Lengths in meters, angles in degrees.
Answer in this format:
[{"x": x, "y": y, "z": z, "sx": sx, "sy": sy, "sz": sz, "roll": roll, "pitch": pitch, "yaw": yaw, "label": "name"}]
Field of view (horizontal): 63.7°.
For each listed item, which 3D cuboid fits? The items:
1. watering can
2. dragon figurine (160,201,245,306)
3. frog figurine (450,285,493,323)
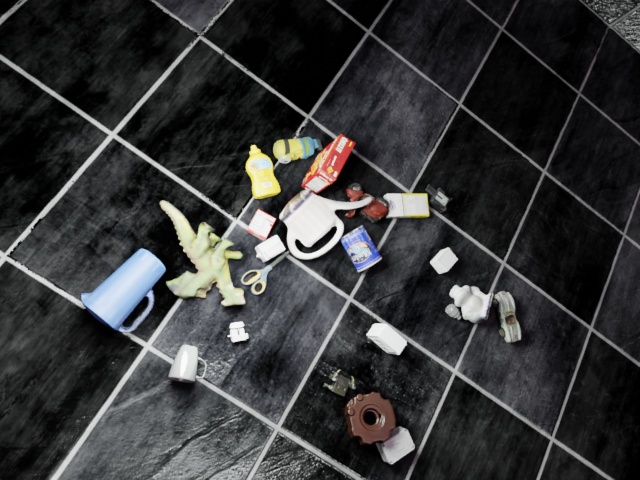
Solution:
[{"x": 0.006, "y": -0.093, "z": 1.842, "sx": 0.349, "sy": 0.104, "sz": 0.224, "roll": -44, "pitch": 95, "yaw": -7, "label": "watering can"}, {"x": -0.404, "y": 0.075, "z": 1.681, "sx": 0.409, "sy": 0.121, "sz": 0.245, "roll": 33, "pitch": 77, "yaw": -6, "label": "dragon figurine"}, {"x": 0.580, "y": 0.245, "z": 1.998, "sx": 0.160, "sy": 0.121, "sz": 0.138, "roll": 15, "pitch": 81, "yaw": 21, "label": "frog figurine"}]
